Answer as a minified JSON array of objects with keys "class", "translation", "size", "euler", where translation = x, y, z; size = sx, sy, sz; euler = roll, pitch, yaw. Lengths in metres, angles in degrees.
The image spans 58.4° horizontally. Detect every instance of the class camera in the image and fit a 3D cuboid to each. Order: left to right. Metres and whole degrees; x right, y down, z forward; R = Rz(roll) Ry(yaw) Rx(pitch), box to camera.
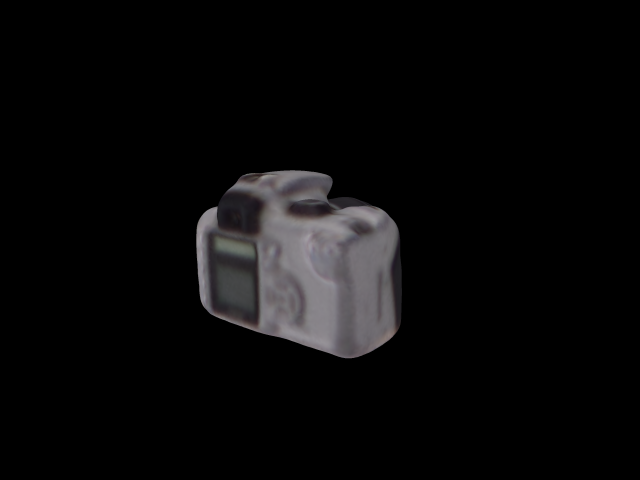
[{"class":"camera","translation":[0.004,0.001,0.400],"size":[0.142,0.101,0.137],"euler":[11,17,38]}]
